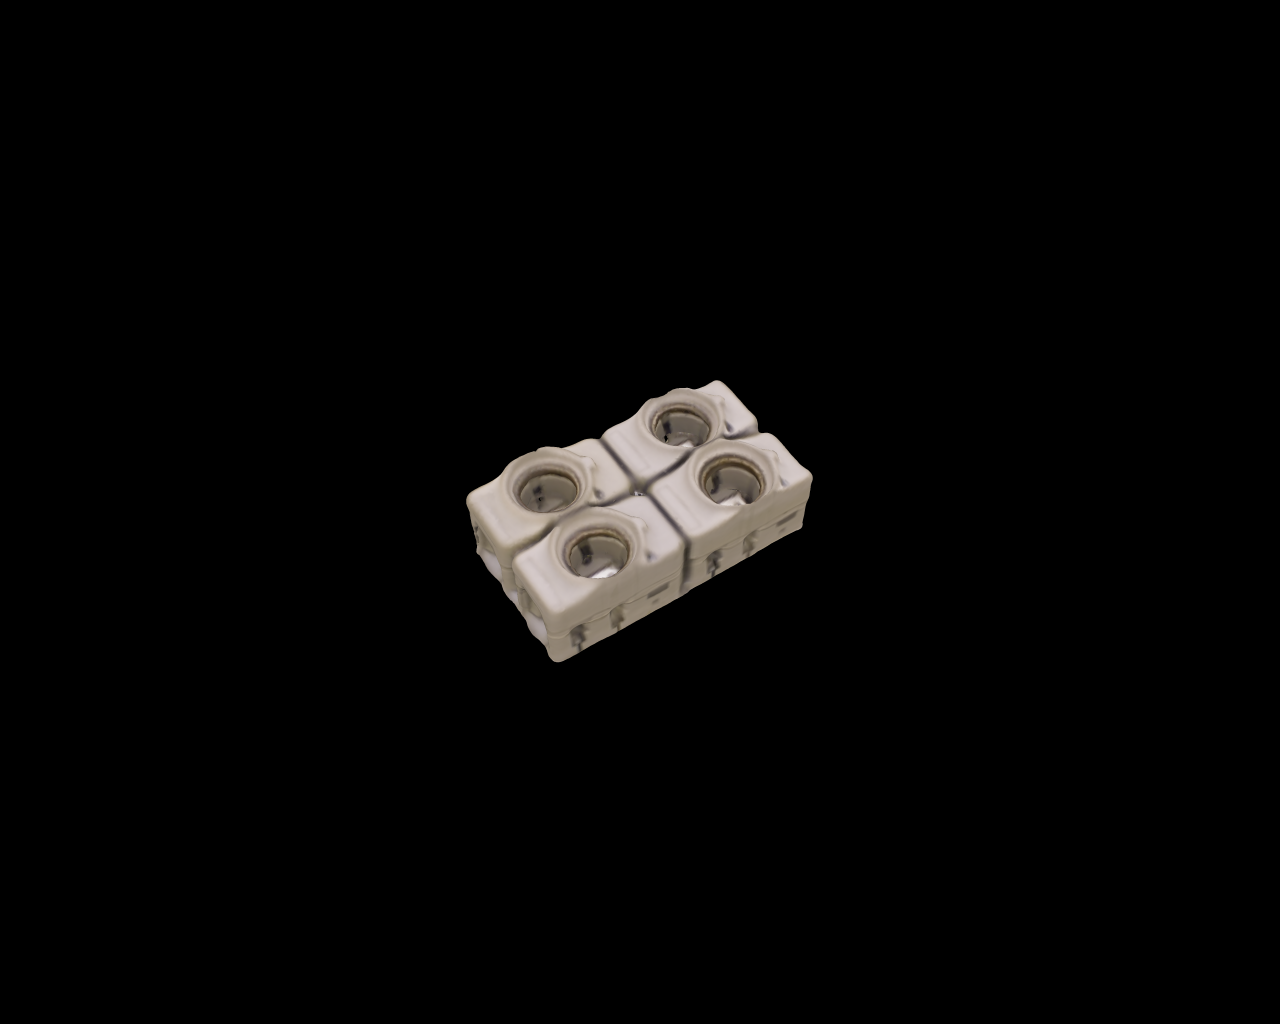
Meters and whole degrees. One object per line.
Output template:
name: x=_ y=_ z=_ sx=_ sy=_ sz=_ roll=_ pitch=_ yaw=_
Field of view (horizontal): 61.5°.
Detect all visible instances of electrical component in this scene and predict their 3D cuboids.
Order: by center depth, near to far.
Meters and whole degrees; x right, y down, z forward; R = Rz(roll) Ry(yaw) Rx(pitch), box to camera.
electrical component: x=0.001 y=-0.003 z=0.650 sx=0.186 sy=0.105 sz=0.060 roll=-27 pitch=-33 yaw=-19
